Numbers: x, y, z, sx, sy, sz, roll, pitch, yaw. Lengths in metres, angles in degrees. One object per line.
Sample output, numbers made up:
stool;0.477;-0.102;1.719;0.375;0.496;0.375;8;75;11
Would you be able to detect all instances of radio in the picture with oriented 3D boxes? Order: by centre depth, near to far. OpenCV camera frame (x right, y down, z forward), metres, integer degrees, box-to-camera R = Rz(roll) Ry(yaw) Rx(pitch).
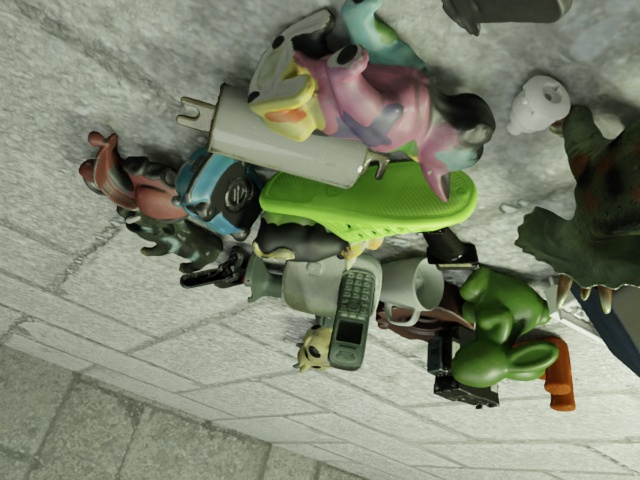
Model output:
radio;0.391;0.092;0.673;0.073;0.131;0.229;-38;113;7

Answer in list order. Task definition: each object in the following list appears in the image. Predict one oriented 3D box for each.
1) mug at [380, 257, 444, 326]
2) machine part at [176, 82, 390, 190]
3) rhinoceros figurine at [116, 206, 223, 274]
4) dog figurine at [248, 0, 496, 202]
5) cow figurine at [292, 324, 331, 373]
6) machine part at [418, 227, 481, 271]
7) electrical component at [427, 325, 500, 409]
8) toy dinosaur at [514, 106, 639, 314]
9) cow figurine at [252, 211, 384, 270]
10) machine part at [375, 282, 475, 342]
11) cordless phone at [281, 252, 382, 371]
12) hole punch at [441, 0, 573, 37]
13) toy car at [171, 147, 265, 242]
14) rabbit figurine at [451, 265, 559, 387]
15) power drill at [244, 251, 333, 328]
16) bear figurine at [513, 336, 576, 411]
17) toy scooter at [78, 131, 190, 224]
mug;0.130;0.082;0.855;0.080;0.109;0.107;21;164;-39
machine part;-0.035;-0.114;0.599;0.243;0.079;0.079;14;151;-14
rhinoceros figurine;-0.251;-0.013;0.893;0.112;0.073;0.190;-16;138;44
dog figurine;0.061;-0.121;0.538;0.192;0.108;0.219;-13;143;38
cow figurine;-0.001;0.250;1.214;0.127;0.085;0.194;5;152;5
machine part;0.177;0.007;0.768;0.084;0.039;0.138;0;150;39
electrical component;0.238;0.210;0.901;0.134;0.115;0.058;29;142;-26
toy dinosaur;0.297;-0.071;0.427;0.131;0.192;0.404;18;151;-8
cow figurine;0.000;-0.004;0.713;0.167;0.098;0.068;8;128;10
machine part;0.186;0.130;0.952;0.179;0.056;0.179;10;150;6
cordless phone;0.009;0.099;0.769;0.147;0.184;0.088;10;138;4
hole punch;0.129;-0.221;0.373;0.142;0.092;0.116;39;172;-39
toy car;-0.140;-0.072;0.731;0.103;0.109;0.161;27;170;28
rabbit figurine;0.267;0.152;0.810;0.159;0.170;0.121;24;156;19
power drill;-0.024;0.072;0.940;0.207;0.086;0.231;7;148;0
bear figurine;0.353;0.233;0.984;0.196;0.132;0.120;-7;139;23
toy scooter;-0.266;-0.094;0.765;0.184;0.075;0.135;18;149;4
